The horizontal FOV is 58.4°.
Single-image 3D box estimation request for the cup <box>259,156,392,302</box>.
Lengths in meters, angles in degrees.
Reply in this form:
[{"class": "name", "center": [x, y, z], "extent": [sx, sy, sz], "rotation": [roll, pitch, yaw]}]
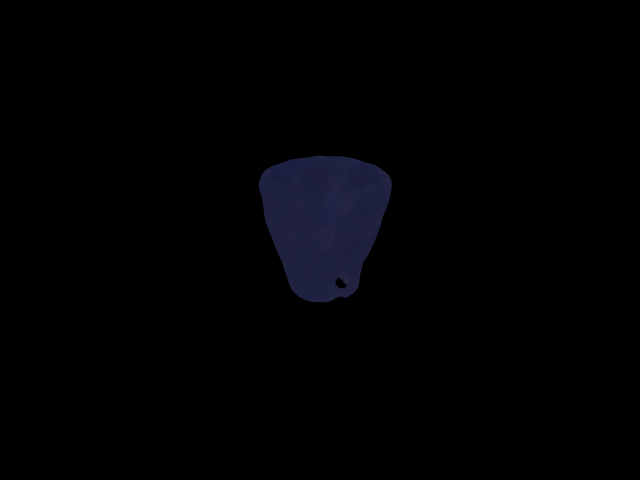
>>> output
[{"class": "cup", "center": [0.004, 0.001, 0.400], "extent": [0.091, 0.095, 0.117], "rotation": [0, 25, 0]}]
